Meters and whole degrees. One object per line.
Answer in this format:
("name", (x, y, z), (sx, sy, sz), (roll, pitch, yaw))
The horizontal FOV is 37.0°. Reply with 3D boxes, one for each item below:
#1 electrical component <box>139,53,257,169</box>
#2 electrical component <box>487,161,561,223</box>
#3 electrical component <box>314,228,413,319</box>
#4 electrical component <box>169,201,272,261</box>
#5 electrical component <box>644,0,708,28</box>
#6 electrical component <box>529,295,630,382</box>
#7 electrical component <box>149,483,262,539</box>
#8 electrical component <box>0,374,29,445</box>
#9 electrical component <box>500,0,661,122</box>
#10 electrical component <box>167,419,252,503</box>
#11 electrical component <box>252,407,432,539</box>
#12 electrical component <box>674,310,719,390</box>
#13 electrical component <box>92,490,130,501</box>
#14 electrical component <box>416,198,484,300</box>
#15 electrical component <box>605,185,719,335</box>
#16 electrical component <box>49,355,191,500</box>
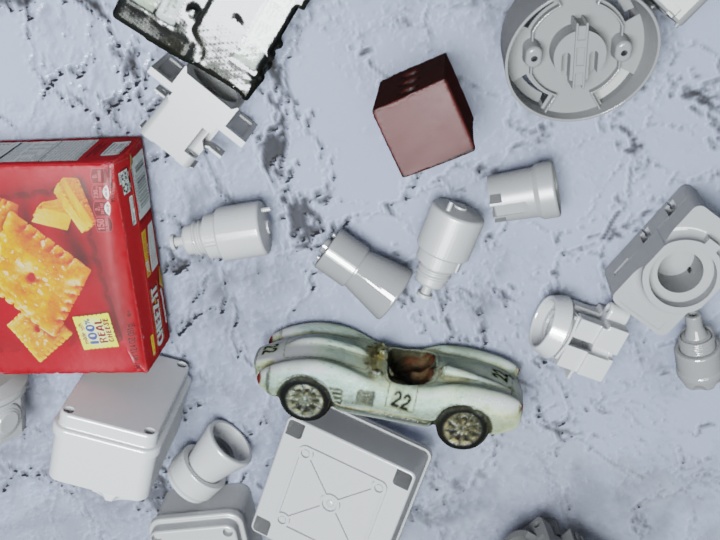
("electrical component", (-0.116, -0.109, 0.750), (0.081, 0.042, 0.063), (39, 112, -10))
("electrical component", (0.115, -0.053, 0.754), (0.046, 0.040, 0.040), (-9, 111, 15))
("electrical component", (0.000, 0.000, 0.786), (0.065, 0.044, 0.044), (35, 111, -4))
("electrical component", (-0.100, -0.026, 0.783), (0.078, 0.040, 0.040), (-9, 111, 9))
("electrical component", (0.190, -0.195, 0.657), (0.062, 0.096, 0.061), (40, 109, -12))
("electrical component", (0.158, 0.047, 0.788), (0.055, 0.048, 0.066), (20, 113, -11))
("electrical component", (-0.122, 0.240, 0.886), (0.078, 0.057, 0.113), (-7, 111, 8))
("electrical component", (-0.298, 0.100, 0.833), (0.080, 0.080, 0.051), (8, 118, 2))
("electrical component", (0.140, -0.144, 0.697), (0.099, 0.064, 0.099), (-2, 122, -3))
("electrical component", (-0.120, 0.153, 0.857), (0.045, 0.045, 0.055), (42, 110, -12))
("electrical component", (-0.015, 0.169, 0.831), (0.109, 0.056, 0.108), (23, 109, 11))
("electrical component", (0.247, 0.056, 0.785), (0.035, 0.035, 0.061), (-12, 121, 10))
("electrical component", (-0.193, 0.150, 0.863), (0.043, 0.043, 0.062), (13, 111, 0))
("electrical component", (0.060, -0.015, 0.774), (0.040, 0.040, 0.078), (19, 113, -3))
("electrical component", (0.221, -0.006, 0.755), (0.050, 0.055, 0.089), (35, 111, -9))
("electrical component", (-0.178, 0.110, 0.808), (0.078, 0.113, 0.057), (15, 115, -1))
